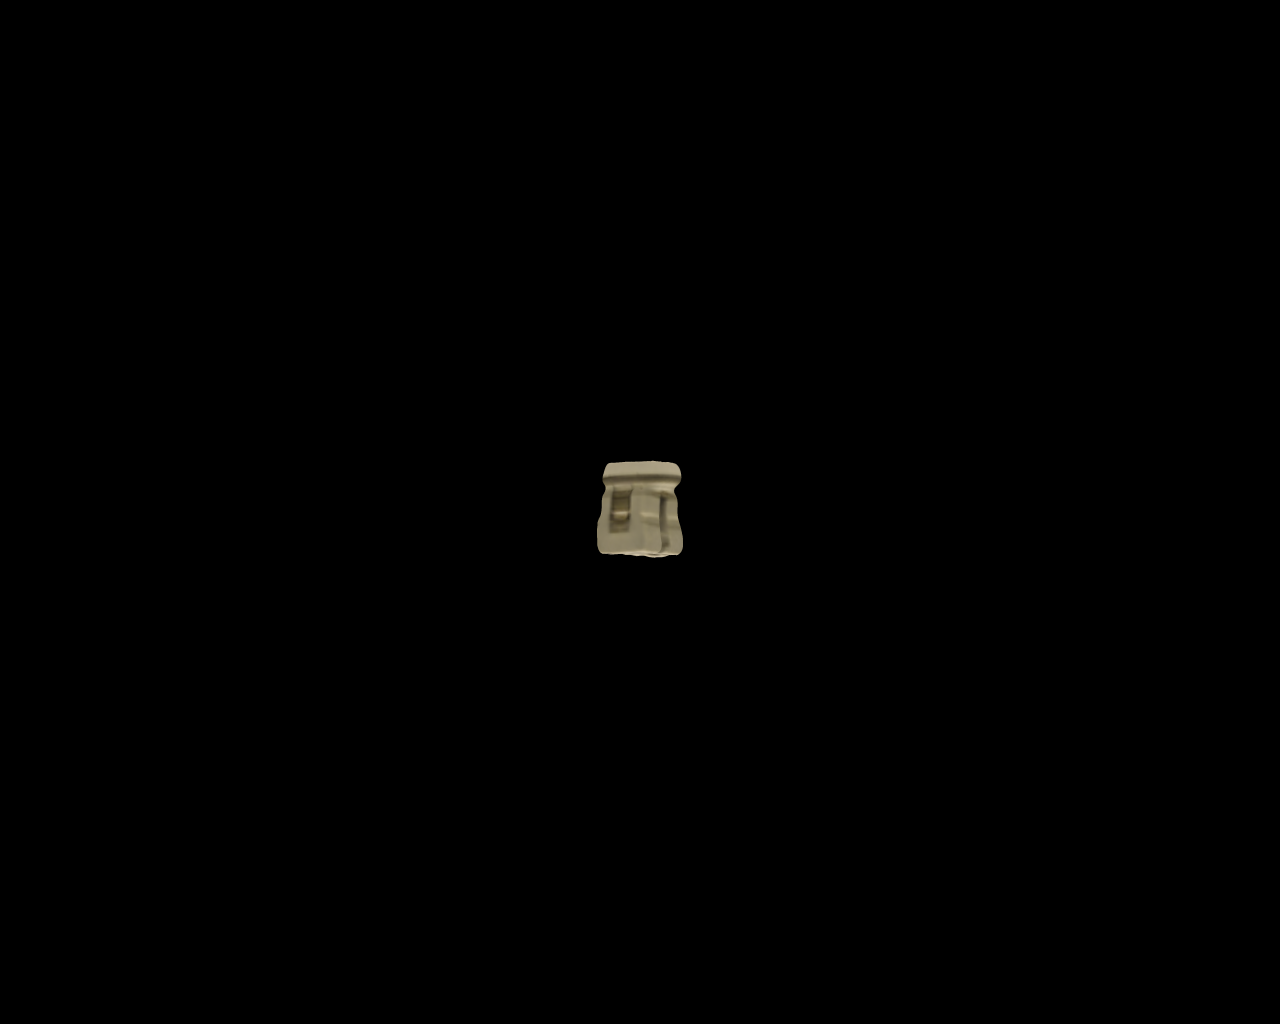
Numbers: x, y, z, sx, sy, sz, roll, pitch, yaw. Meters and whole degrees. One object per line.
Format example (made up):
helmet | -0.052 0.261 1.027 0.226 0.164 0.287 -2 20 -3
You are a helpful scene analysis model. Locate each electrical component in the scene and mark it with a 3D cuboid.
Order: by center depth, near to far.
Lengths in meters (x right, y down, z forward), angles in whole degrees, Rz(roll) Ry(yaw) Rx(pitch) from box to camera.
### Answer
electrical component | 0.001 -0.003 0.650 0.048 0.055 0.066 -3 -5 32
